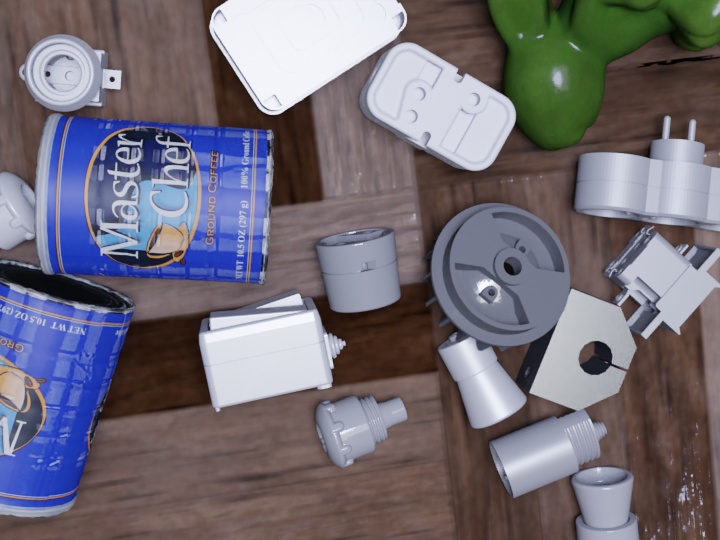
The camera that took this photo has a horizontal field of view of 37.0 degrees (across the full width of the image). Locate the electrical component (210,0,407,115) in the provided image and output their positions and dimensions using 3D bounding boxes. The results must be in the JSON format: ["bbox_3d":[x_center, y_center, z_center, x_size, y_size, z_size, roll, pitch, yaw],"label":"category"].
[{"bbox_3d":[-0.035,-0.162,0.711,0.113,0.057,0.078,-33,99,-2],"label":"electrical component"}]

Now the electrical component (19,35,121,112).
[{"bbox_3d":[-0.190,-0.127,0.698,0.066,0.055,0.048,4,96,-7],"label":"electrical component"}]

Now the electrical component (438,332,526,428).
[{"bbox_3d":[0.084,0.073,0.762,0.044,0.044,0.065,-29,94,-2],"label":"electrical component"}]

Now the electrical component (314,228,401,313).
[{"bbox_3d":[0.000,0.000,0.737,0.055,0.055,0.047,-11,102,-5],"label":"electrical component"}]

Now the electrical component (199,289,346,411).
[{"bbox_3d":[-0.059,0.050,0.732,0.096,0.061,0.061,-12,98,-5],"label":"electrical component"}]

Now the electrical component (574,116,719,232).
[{"bbox_3d":[0.221,-0.071,0.753,0.138,0.052,0.073,7,87,-7],"label":"electrical component"}]

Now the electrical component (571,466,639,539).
[{"bbox_3d":[0.179,0.176,0.783,0.045,0.045,0.055,-8,98,-5],"label":"electrical component"}]

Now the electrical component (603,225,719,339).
[{"bbox_3d":[0.213,0.006,0.767,0.064,0.042,0.081,41,90,-8],"label":"electrical component"}]

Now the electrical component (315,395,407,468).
[{"bbox_3d":[0.002,0.108,0.756,0.062,0.048,0.048,-19,99,-11],"label":"electrical component"}]

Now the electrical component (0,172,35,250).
[{"bbox_3d":[-0.243,-0.032,0.711,0.062,0.048,0.048,-30,99,5],"label":"electrical component"}]

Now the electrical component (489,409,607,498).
[{"bbox_3d":[0.139,0.128,0.773,0.081,0.043,0.043,-21,99,-4],"label":"electrical component"}]

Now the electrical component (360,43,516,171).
[{"bbox_3d":[0.050,-0.109,0.726,0.095,0.059,0.053,28,93,-9],"label":"electrical component"}]
